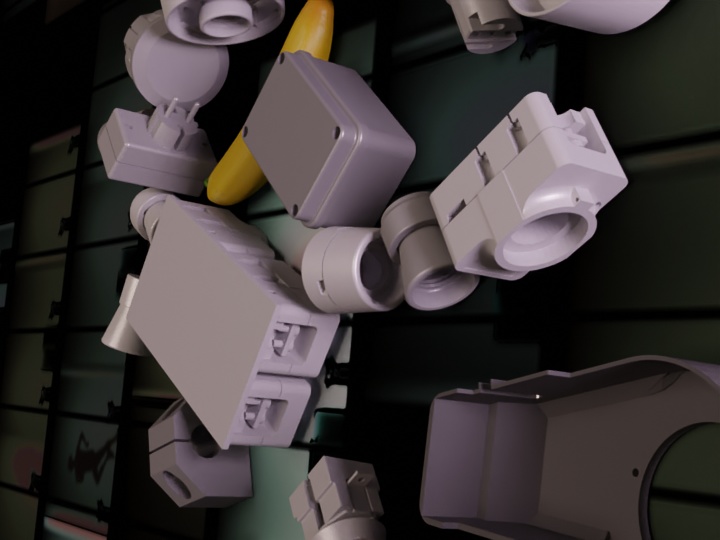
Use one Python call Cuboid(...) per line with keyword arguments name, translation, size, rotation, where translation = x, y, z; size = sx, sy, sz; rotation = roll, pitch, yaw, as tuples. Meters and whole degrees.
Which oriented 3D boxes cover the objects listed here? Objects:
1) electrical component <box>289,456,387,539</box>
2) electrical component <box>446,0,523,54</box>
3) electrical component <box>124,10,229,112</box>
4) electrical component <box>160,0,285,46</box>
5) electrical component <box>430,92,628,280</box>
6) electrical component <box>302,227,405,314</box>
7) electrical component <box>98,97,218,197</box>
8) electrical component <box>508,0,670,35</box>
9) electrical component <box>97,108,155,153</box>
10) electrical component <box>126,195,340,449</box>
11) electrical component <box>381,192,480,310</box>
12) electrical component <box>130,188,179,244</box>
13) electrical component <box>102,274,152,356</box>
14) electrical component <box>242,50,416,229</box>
Cuboid(name="electrical component", translation=(-0.011, 0.150, 0.648), size=(0.066, 0.048, 0.055), rotation=(-53, 37, 30))
Cuboid(name="electrical component", translation=(0.071, -0.152, 0.615), size=(0.040, 0.040, 0.046), rotation=(-35, 61, 43))
Cuboid(name="electrical component", translation=(-0.152, -0.173, 0.881), size=(0.051, 0.080, 0.080), rotation=(44, 117, 54))
Cuboid(name="electrical component", translation=(-0.104, -0.213, 0.814), size=(0.099, 0.099, 0.064), rotation=(-23, 71, 48))
Cuboid(name="electrical component", translation=(0.087, -0.038, 0.557), size=(0.089, 0.050, 0.055), rotation=(-46, 48, 38))
Cuboid(name="electrical component", translation=(0.000, 0.000, 0.660), size=(0.047, 0.055, 0.055), rotation=(-1, 81, 49))
Cuboid(name="electrical component", translation=(-0.154, -0.107, 0.864), size=(0.075, 0.083, 0.047), rotation=(-53, 44, 31))
Cuboid(name="electrical component", translation=(0.117, -0.167, 0.535), size=(0.099, 0.064, 0.099), rotation=(-16, 69, 50))
Cuboid(name="electrical component", translation=(-0.196, -0.118, 0.955), size=(0.081, 0.043, 0.043), rotation=(-2, 80, 52))
Cuboid(name="electrical component", translation=(-0.093, 0.034, 0.770), size=(0.186, 0.060, 0.105), rotation=(40, 114, 49))
Cuboid(name="electrical component", translation=(0.039, -0.011, 0.618), size=(0.045, 0.045, 0.055), rotation=(-48, 47, 35))
Cuboid(name="electrical component", translation=(-0.162, -0.040, 0.891), size=(0.055, 0.045, 0.045), rotation=(40, 113, 50))
Cuboid(name="electrical component", translation=(-0.189, 0.036, 0.913), size=(0.044, 0.044, 0.065), rotation=(21, 94, 53))
Cuboid(name="electrical component", translation=(-0.024, -0.084, 0.708), size=(0.078, 0.057, 0.113), rotation=(-59, 41, 25))
